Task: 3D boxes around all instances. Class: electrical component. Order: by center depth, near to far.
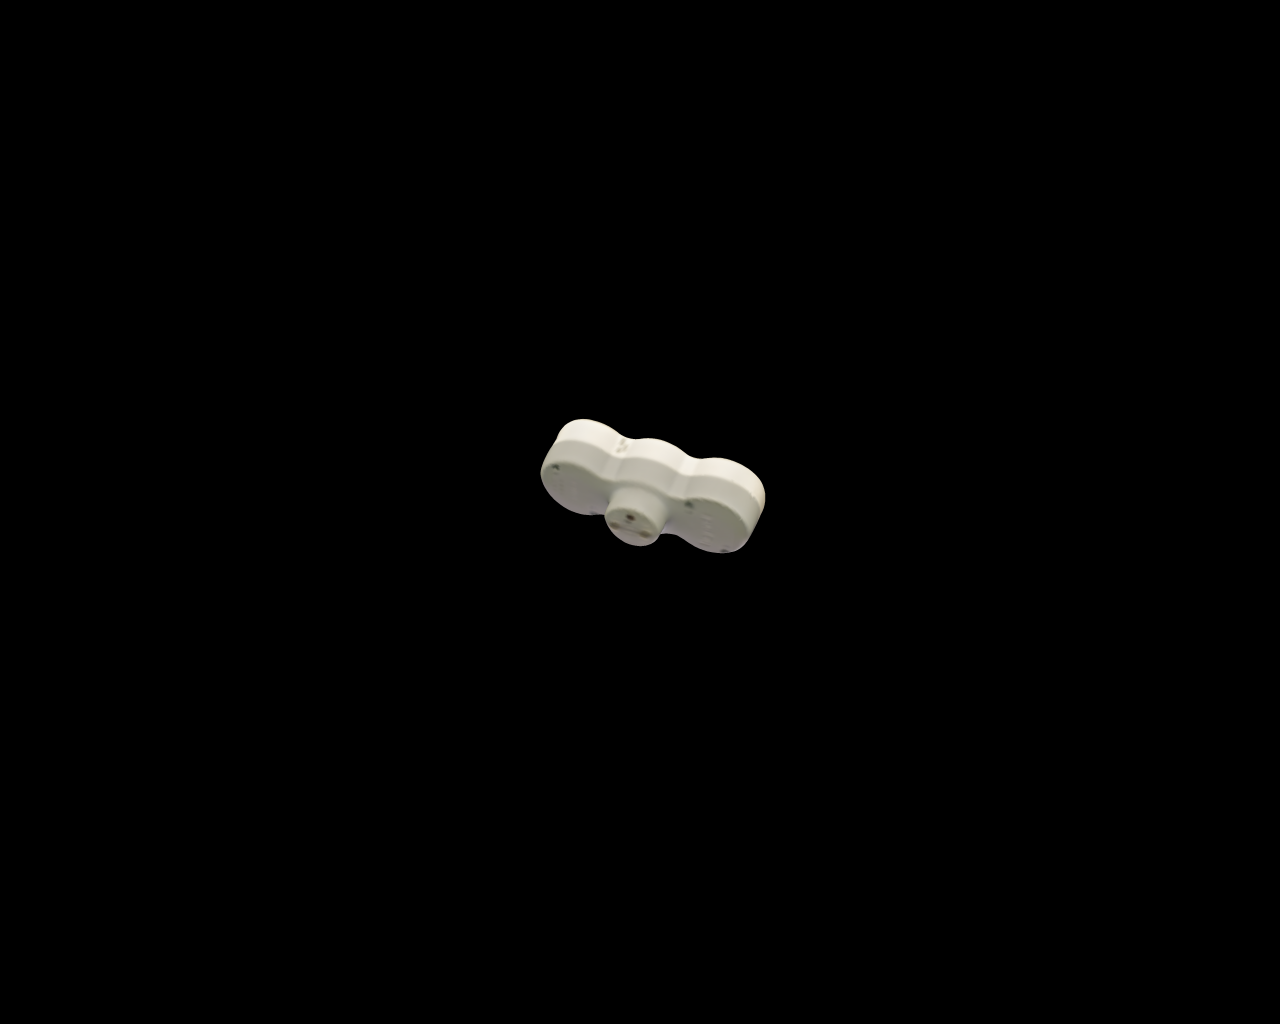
[{"bbox_3d":[0.001,-0.003,0.650,0.138,0.074,0.052,17,-39,14],"label":"electrical component"}]
